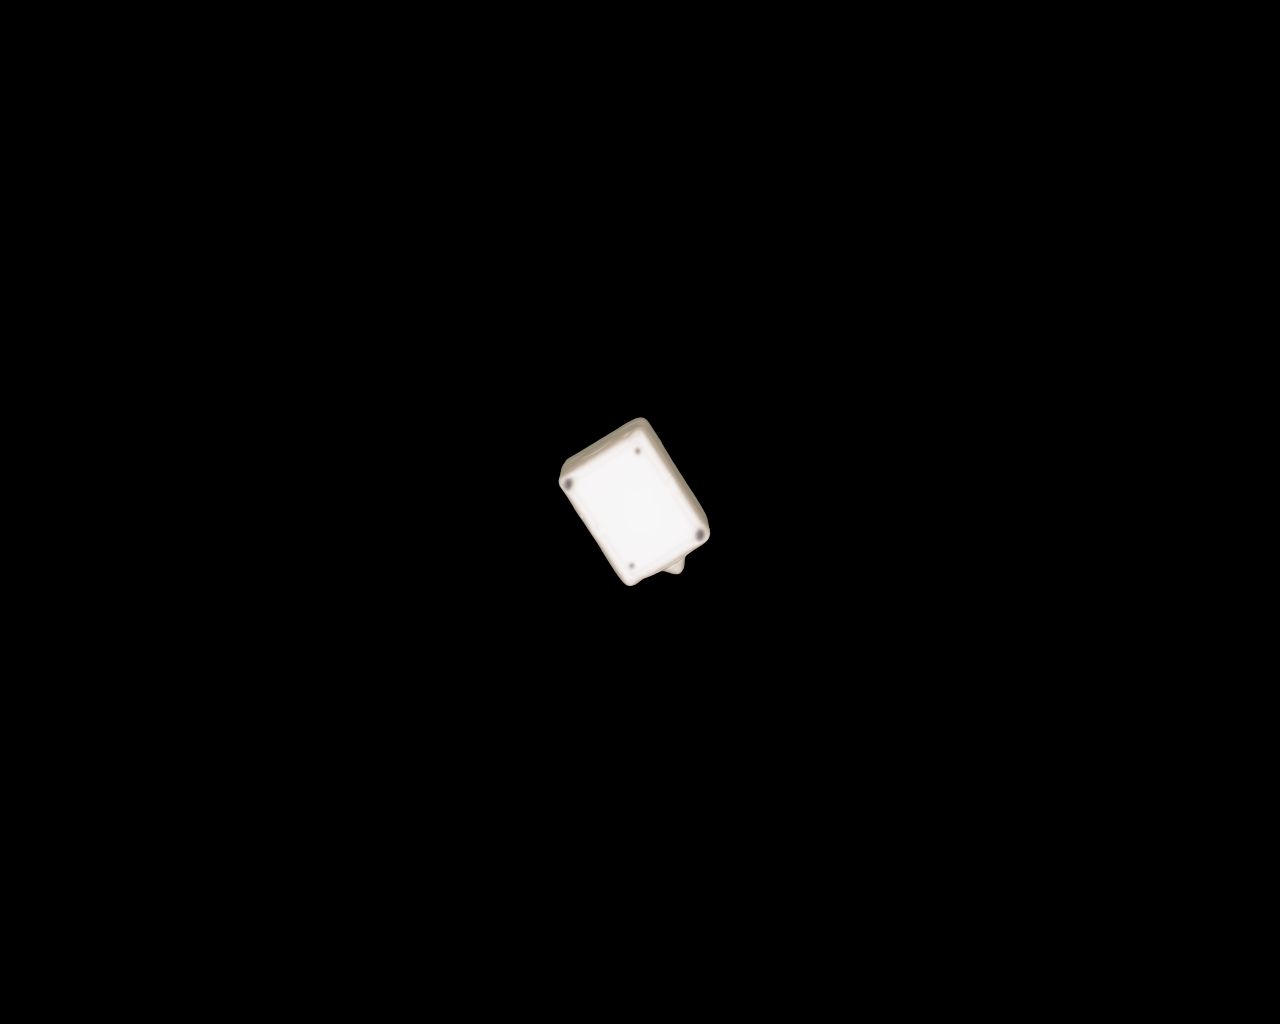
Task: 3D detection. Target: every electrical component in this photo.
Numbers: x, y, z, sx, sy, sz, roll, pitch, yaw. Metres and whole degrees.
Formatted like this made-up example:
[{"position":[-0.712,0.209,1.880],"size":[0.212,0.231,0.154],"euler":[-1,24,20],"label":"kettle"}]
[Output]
[{"position":[0.001,-0.003,0.650],"size":[0.062,0.096,0.061],"euler":[-31,11,7],"label":"electrical component"}]
